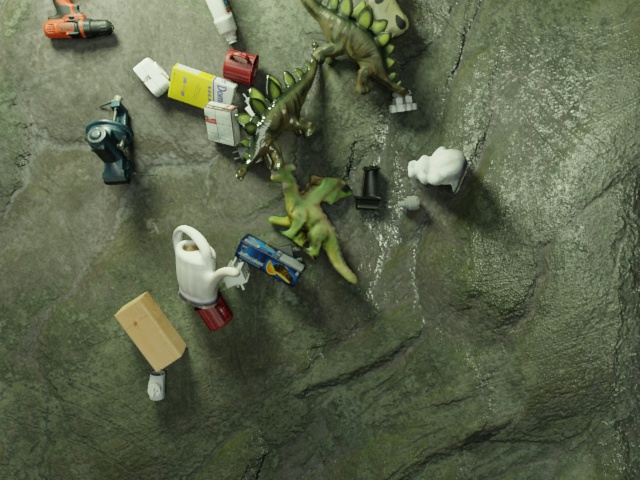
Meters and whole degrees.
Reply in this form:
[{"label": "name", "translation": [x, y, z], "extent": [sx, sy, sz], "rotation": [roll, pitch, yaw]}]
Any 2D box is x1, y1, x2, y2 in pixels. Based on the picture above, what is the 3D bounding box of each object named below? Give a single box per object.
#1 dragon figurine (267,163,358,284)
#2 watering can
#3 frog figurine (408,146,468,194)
[{"label": "dragon figurine", "translation": [0.005, -0.076, 1.508], "extent": [0.408, 0.122, 0.243], "rotation": [36, 86, -10]}, {"label": "watering can", "translation": [-0.319, 0.094, 1.414], "extent": [0.105, 0.352, 0.220], "rotation": [-18, 124, -35]}, {"label": "frog figurine", "translation": [0.344, -0.218, 1.510], "extent": [0.159, 0.120, 0.140], "rotation": [20, 64, 1]}]
